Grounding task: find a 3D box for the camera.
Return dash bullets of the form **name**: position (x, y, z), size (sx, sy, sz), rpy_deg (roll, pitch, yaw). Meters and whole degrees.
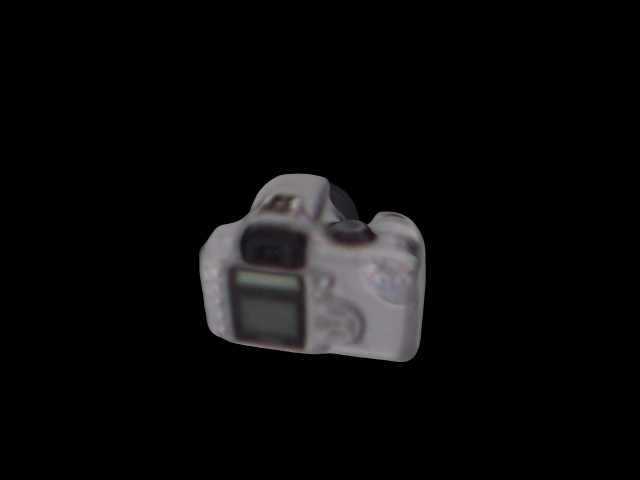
- **camera**: position (0.004, 0.001, 0.400), size (0.143, 0.101, 0.137), rpy_deg (5, 28, 10)
